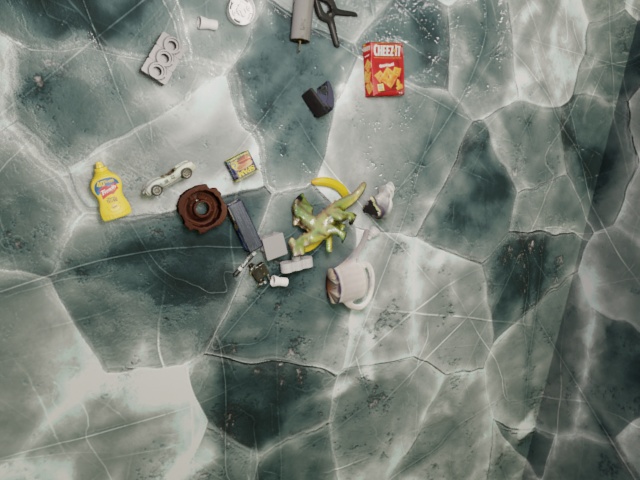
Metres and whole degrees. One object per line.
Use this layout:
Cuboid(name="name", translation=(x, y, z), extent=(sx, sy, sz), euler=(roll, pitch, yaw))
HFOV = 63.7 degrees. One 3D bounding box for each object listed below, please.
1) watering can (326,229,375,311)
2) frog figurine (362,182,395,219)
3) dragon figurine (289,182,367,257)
Cuboid(name="watering can", translation=(0.127, 0.135, 2.151), extent=(0.225, 0.104, 0.344), euler=(-10, 102, -26))
Cuboid(name="frog figurine", translation=(0.275, -0.166, 2.187), extent=(0.161, 0.124, 0.134), euler=(-34, 146, -29))
Cuboid(name="dragon figurine", translation=(0.006, -0.103, 2.043), extent=(0.242, 0.121, 0.416), euler=(28, 72, -9))
